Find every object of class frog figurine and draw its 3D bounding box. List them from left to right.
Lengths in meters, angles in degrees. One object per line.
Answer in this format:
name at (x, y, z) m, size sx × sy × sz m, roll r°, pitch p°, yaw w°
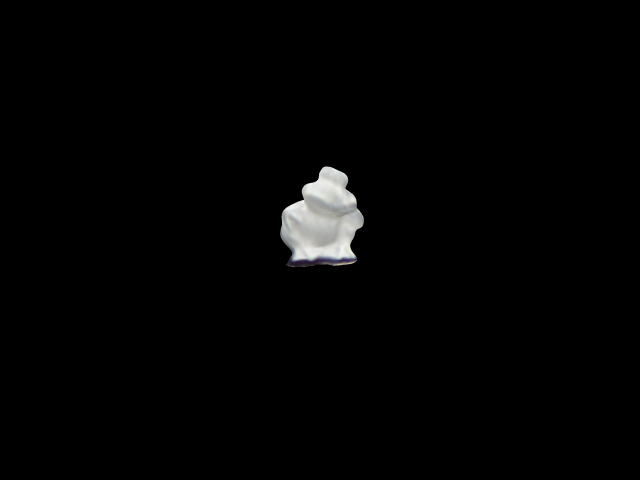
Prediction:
frog figurine at (0.003, -0.043, 0.850) m, size 0.137 × 0.158 × 0.124 m, roll 3°, pitch 11°, yaw 15°
